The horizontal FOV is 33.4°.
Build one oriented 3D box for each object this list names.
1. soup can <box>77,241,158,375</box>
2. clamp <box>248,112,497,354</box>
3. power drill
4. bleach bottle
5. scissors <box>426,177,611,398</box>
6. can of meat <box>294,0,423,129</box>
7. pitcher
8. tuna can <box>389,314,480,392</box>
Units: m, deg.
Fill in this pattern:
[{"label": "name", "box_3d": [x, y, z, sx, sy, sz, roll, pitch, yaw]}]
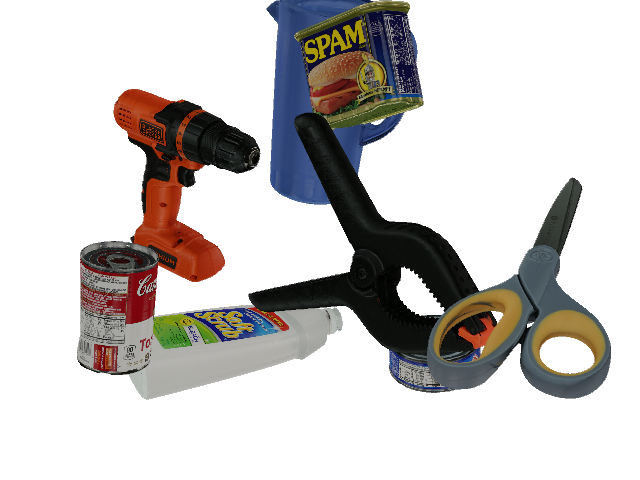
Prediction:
[{"label": "soup can", "box_3d": [-0.181, 0.060, 0.948, 0.068, 0.102, 0.068, 6, 19, -2]}, {"label": "clamp", "box_3d": [0.038, 0.010, 0.759, 0.210, 0.165, 0.036, 25, 26, 35]}, {"label": "power drill", "box_3d": [-0.138, -0.054, 1.118, 0.185, 0.188, 0.057, 25, 36, 32]}, {"label": "bleach bottle", "box_3d": [-0.096, 0.111, 1.225, 0.250, 0.068, 0.103, -11, 33, -24]}, {"label": "scissors", "box_3d": [0.131, 0.022, 0.565, 0.096, 0.016, 0.201, 20, 41, 33]}, {"label": "can of meat", "box_3d": [0.032, -0.142, 0.885, 0.102, 0.084, 0.057, -12, -3, 44]}, {"label": "pitcher", "box_3d": [0.013, -0.169, 1.286, 0.144, 0.243, 0.149, -6, 28, -26]}, {"label": "tuna can", "box_3d": [0.106, 0.103, 0.988, 0.086, 0.034, 0.086, -4, 26, 2]}]
